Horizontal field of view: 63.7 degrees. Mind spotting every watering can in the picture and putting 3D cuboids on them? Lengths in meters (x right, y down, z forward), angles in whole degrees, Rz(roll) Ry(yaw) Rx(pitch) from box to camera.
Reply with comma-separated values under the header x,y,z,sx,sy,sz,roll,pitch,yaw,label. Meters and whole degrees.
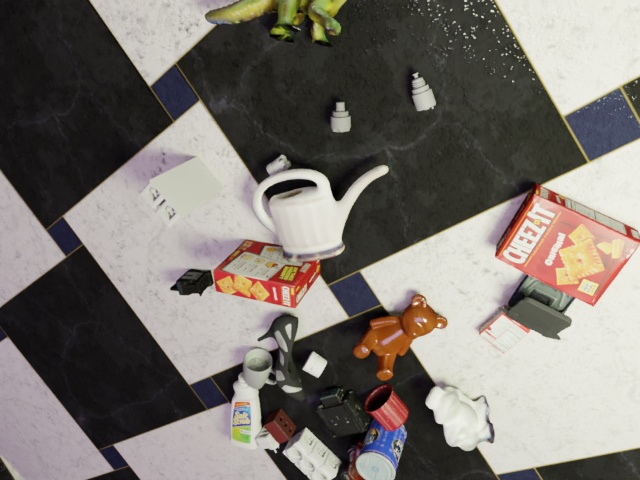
x,y,z,sx,sy,sz,roll,pitch,yaw,label
0.004,-0.059,1.177,0.347,0.106,0.221,-5,112,24,watering can

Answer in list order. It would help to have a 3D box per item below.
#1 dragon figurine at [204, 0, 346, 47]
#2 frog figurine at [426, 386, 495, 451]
x,y,z,sx,sy,sz,roll,pitch,yaw,label
-0.037,-0.520,1.013,0.411,0.123,0.241,15,100,14,dragon figurine
0.321,0.423,1.234,0.159,0.140,0.120,16,149,-6,frog figurine
